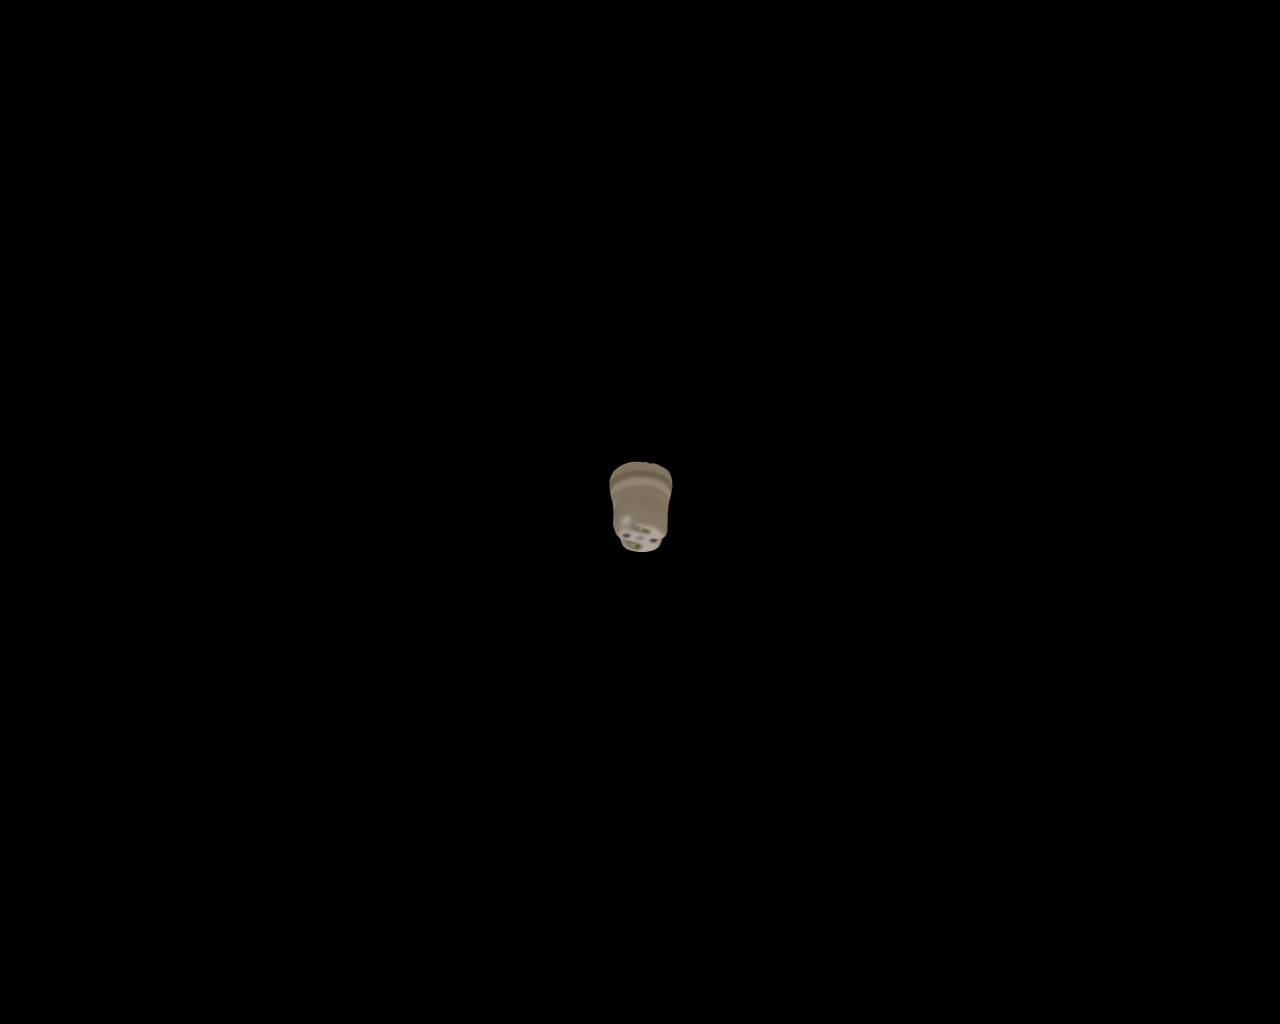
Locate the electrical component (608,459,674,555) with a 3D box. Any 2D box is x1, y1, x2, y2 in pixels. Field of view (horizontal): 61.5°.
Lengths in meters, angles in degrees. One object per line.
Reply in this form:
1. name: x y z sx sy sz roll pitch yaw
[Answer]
1. electrical component: 0.001 -0.003 0.650 0.040 0.046 0.040 0 -33 0
